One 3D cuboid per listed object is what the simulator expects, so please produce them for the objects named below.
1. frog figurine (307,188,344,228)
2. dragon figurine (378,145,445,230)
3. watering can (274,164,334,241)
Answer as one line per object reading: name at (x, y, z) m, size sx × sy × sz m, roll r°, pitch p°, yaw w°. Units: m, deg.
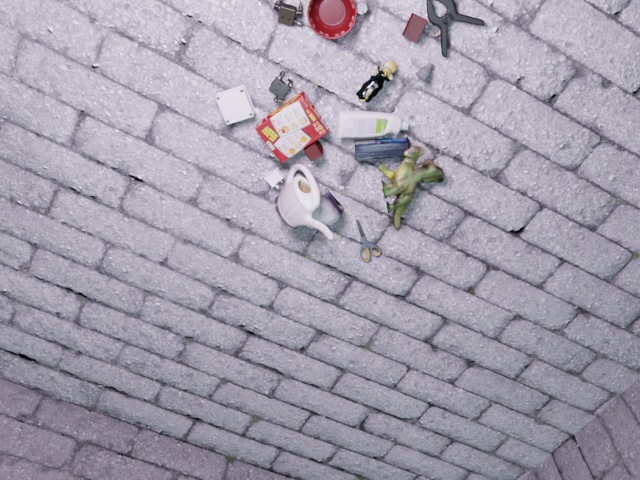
frog figurine at (0.006, -0.101, 2.003) m, size 0.159 × 0.125 × 0.135 m, roll -40°, pitch 132°, yaw 9°
dragon figurine at (0.353, -0.202, 1.937) m, size 0.242 × 0.125 × 0.401 m, roll -17°, pitch 139°, yaw 8°
watering can at (-0.064, -0.112, 1.914) m, size 0.104 × 0.353 × 0.220 m, roll -2°, pitch 152°, yaw -38°
